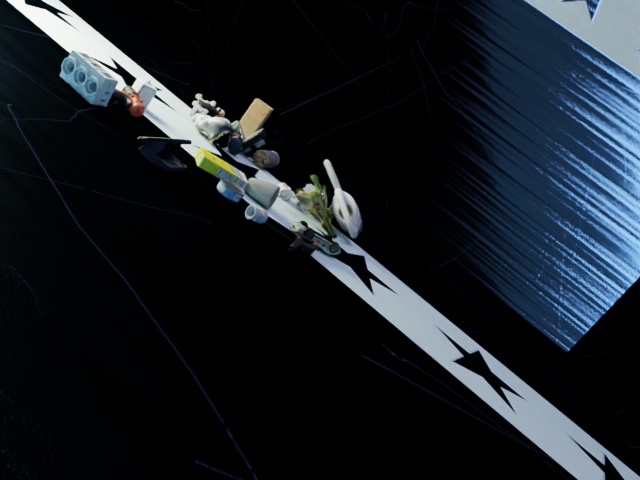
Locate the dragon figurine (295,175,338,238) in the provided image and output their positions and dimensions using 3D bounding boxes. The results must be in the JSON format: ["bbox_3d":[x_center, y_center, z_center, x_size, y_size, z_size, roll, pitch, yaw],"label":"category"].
[{"bbox_3d":[0.006,-0.103,2.047,0.403,0.121,0.248,44,22,-52],"label":"dragon figurine"}]

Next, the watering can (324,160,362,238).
[{"bbox_3d":[0.097,-0.155,2.155,0.221,0.104,0.354,59,12,-67],"label":"watering can"}]

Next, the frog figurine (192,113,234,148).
[{"bbox_3d":[-0.423,-0.455,2.037,0.138,0.120,0.161,-16,64,-51],"label":"frog figurine"}]
